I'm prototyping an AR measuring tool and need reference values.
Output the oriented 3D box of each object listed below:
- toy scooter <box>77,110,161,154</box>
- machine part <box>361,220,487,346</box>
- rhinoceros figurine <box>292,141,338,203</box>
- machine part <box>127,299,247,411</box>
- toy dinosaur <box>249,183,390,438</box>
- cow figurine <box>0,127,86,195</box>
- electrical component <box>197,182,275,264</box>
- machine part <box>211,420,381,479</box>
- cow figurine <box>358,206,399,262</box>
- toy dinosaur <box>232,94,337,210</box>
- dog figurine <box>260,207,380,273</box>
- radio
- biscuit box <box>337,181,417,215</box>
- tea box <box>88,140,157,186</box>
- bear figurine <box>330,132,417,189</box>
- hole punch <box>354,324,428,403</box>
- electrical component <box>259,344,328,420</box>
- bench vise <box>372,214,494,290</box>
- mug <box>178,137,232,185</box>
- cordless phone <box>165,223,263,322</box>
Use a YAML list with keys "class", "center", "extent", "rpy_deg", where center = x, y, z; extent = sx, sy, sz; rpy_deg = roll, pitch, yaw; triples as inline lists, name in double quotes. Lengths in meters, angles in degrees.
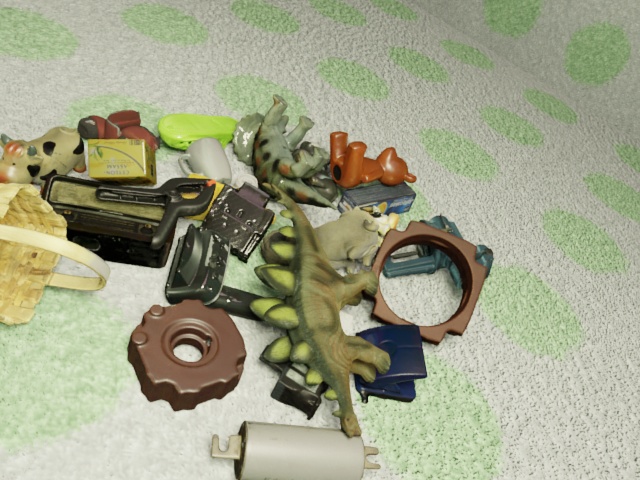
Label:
- class: "toy scooter"
  center: [-0.408, -0.226, 1.149]
  extent: [0.184, 0.075, 0.135]
  rpy_deg: [30, 38, 15]
- class: "machine part"
  center: [0.193, 0.081, 1.011]
  extent: [0.201, 0.087, 0.201]
  rpy_deg: [22, 79, 7]
- class: "rhinoceros figurine"
  center: [-0.014, -0.166, 1.276]
  extent: [0.112, 0.073, 0.190]
  rpy_deg: [-2, 46, -27]
- class: "machine part"
  center: [-0.200, 0.169, 0.818]
  extent: [0.179, 0.056, 0.179]
  rpy_deg: [15, 40, -13]
- class: "toy dinosaur"
  center: [-0.009, 0.088, 0.873]
  extent: [0.198, 0.105, 0.472]
  rpy_deg: [5, 49, -21]
- class: "cow figurine"
  center: [-0.503, -0.147, 0.968]
  extent: [0.085, 0.127, 0.195]
  rpy_deg: [23, 37, 4]
- class: "electrical component"
  center: [-0.153, -0.041, 1.021]
  extent: [0.115, 0.058, 0.134]
  rpy_deg: [29, 75, -3]
- class: "machine part"
  center: [-0.028, 0.296, 0.741]
  extent: [0.243, 0.079, 0.079]
  rpy_deg: [11, 41, -17]
- class: "cow figurine"
  center: [0.105, -0.025, 1.185]
  extent: [0.098, 0.068, 0.167]
  rpy_deg: [32, 38, 20]
- class: "toy dinosaur"
  center: [-0.088, -0.167, 1.166]
  extent: [0.131, 0.192, 0.405]
  rpy_deg: [19, 39, -37]
- class: "dog figurine"
  center: [-0.002, 0.001, 1.012]
  extent: [0.190, 0.172, 0.121]
  rpy_deg: [0, 56, -27]
- class: "radio"
  center: [-0.370, -0.031, 0.943]
  extent: [0.229, 0.073, 0.131]
  rpy_deg: [10, 41, -17]
- class: "biscuit box"
  center: [0.139, -0.092, 1.279]
  extent: [0.202, 0.059, 0.063]
  rpy_deg: [-13, 50, -36]
- class: "tea box"
  center: [-0.360, -0.140, 0.992]
  extent: [0.098, 0.068, 0.170]
  rpy_deg: [-3, 2, -9]
- class: "bear figurine"
  center: [0.125, -0.180, 1.229]
  extent: [0.196, 0.131, 0.120]
  rpy_deg: [-10, 32, -23]
- class: "hole punch"
  center: [0.118, 0.203, 0.915]
  extent: [0.116, 0.092, 0.142]
  rpy_deg: [10, 44, -11]
- class: "electrical component"
  center: [-0.045, 0.217, 0.845]
  extent: [0.119, 0.047, 0.075]
  rpy_deg: [27, 38, 5]
- class: "bench vise"
  center: [0.230, 0.044, 1.135]
  extent: [0.241, 0.128, 0.224]
  rpy_deg: [-9, 56, -7]
- class: "mug"
  center: [-0.240, -0.155, 1.146]
  extent: [0.109, 0.080, 0.107]
  rpy_deg: [-9, 57, -42]
- class: "cordless phone"
  center: [-0.167, 0.062, 0.941]
  extent: [0.184, 0.088, 0.147]
  rpy_deg: [21, 47, -20]
